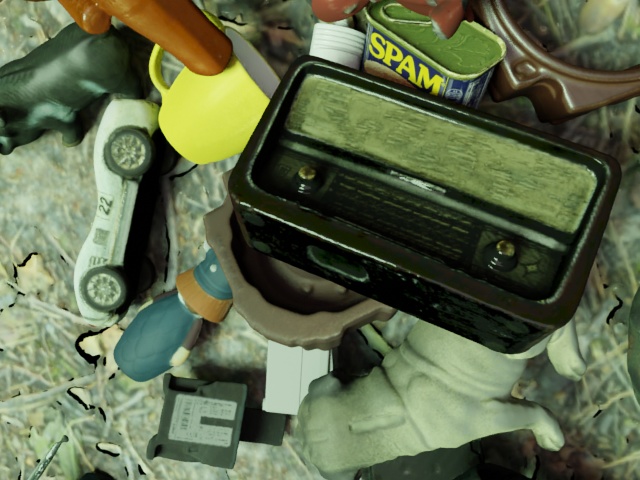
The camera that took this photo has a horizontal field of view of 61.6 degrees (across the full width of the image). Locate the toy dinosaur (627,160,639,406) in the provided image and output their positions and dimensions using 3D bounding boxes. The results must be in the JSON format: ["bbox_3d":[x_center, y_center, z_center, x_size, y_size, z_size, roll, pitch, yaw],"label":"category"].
[{"bbox_3d":[0.301,0.067,0.399,0.131,0.192,0.404,1,114,-20],"label":"toy dinosaur"}]

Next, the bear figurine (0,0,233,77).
[{"bbox_3d":[-0.159,-0.197,0.384,0.196,0.132,0.120,16,91,38],"label":"bear figurine"}]

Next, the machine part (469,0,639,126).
[{"bbox_3d":[0.208,-0.203,0.398,0.201,0.087,0.201,-20,93,9],"label":"machine part"}]

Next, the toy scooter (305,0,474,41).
[{"bbox_3d":[0.074,-0.195,0.329,0.184,0.075,0.135,-44,55,17],"label":"toy scooter"}]

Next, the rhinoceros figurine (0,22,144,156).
[{"bbox_3d":[-0.241,-0.117,0.448,0.190,0.112,0.073,-28,96,1],"label":"rhinoceros figurine"}]

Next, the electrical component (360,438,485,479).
[{"bbox_3d":[0.090,0.219,0.480,0.115,0.058,0.134,-5,96,9],"label":"electrical component"}]

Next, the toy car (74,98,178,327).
[{"bbox_3d":[-0.171,-0.022,0.470,0.056,0.073,0.201,14,99,1],"label":"toy car"}]

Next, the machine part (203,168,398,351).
[{"bbox_3d":[-0.001,-0.001,0.430,0.179,0.056,0.179,-1,71,2],"label":"machine part"}]

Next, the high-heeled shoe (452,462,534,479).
[{"bbox_3d":[0.204,0.205,0.411,0.249,0.086,0.145,-7,121,-10],"label":"high-heeled shoe"}]

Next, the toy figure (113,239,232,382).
[{"bbox_3d":[-0.120,0.061,0.484,0.154,0.058,0.064,-43,97,5],"label":"toy figure"}]

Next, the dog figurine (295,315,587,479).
[{"bbox_3d":[0.078,0.088,0.401,0.191,0.121,0.172,-3,96,-16],"label":"dog figurine"}]

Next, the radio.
[{"bbox_3d":[0.061,-0.025,0.362,0.230,0.073,0.131,22,67,13],"label":"radio"}]

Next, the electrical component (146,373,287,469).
[{"bbox_3d":[-0.088,0.164,0.480,0.119,0.047,0.075,15,71,-8],"label":"electrical component"}]

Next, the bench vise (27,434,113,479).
[{"bbox_3d":[-0.189,0.310,0.442,0.129,0.241,0.223,-43,107,6],"label":"bench vise"}]
